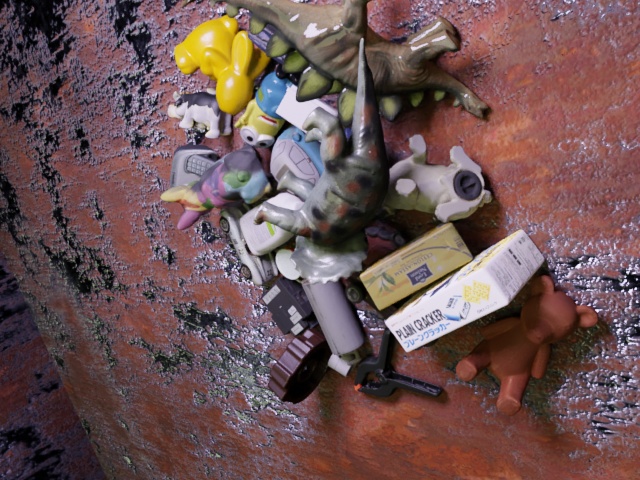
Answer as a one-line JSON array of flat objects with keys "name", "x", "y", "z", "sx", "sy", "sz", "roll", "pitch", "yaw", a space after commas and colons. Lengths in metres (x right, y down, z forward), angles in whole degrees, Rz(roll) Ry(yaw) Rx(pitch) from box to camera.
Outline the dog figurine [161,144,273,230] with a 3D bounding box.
[{"name": "dog figurine", "x": -0.211, "y": -0.099, "z": 1.088, "sx": 0.108, "sy": 0.219, "sz": 0.192, "roll": 62, "pitch": 179, "yaw": -15}]

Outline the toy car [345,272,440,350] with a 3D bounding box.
[{"name": "toy car", "x": 0.137, "y": 0.122, "z": 0.999, "sx": 0.202, "sy": 0.089, "sz": 0.053, "roll": 39, "pitch": 132, "yaw": 20}]

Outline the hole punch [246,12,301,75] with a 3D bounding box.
[{"name": "hole punch", "x": -0.053, "y": -0.332, "z": 0.916, "sx": 0.142, "sy": 0.116, "sz": 0.092, "roll": 42, "pitch": 141, "yaw": 18}]

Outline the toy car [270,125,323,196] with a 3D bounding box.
[{"name": "toy car", "x": -0.039, "y": -0.135, "z": 1.010, "sx": 0.161, "sy": 0.103, "sz": 0.109, "roll": 54, "pitch": 136, "yaw": 8}]

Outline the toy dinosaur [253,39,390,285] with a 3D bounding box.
[{"name": "toy dinosaur", "x": 0.033, "y": -0.076, "z": 0.815, "sx": 0.192, "sy": 0.131, "sz": 0.404, "roll": 31, "pitch": 132, "yaw": -3}]

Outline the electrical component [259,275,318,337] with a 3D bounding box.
[{"name": "electrical component", "x": -0.062, "y": 0.150, "z": 1.208, "sx": 0.134, "sy": 0.058, "sz": 0.115, "roll": 53, "pitch": 137, "yaw": 6}]

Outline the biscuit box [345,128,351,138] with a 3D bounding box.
[{"name": "biscuit box", "x": 0.038, "y": -0.096, "z": 0.936, "sx": 0.063, "sy": 0.059, "sz": 0.202, "roll": 13, "pitch": 133, "yaw": -14}]

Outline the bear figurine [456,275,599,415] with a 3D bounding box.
[{"name": "bear figurine", "x": 0.321, "y": 0.160, "z": 0.832, "sx": 0.120, "sy": 0.132, "sz": 0.195, "roll": 40, "pitch": 139, "yaw": 13}]

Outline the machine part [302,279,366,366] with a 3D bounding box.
[{"name": "machine part", "x": 0.029, "y": 0.147, "z": 1.114, "sx": 0.079, "sy": 0.079, "sz": 0.243, "roll": -18, "pitch": 99, "yaw": 45}]

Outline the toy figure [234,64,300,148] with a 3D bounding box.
[{"name": "toy figure", "x": -0.088, "y": -0.248, "z": 1.007, "sx": 0.082, "sy": 0.089, "sz": 0.180, "roll": 36, "pitch": 131, "yaw": -1}]

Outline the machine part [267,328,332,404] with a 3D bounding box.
[{"name": "machine part", "x": -0.037, "y": 0.272, "z": 1.167, "sx": 0.056, "sy": 0.179, "sz": 0.179, "roll": 35, "pitch": 130, "yaw": 28}]

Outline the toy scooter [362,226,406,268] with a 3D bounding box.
[{"name": "toy scooter", "x": 0.093, "y": 0.004, "z": 0.988, "sx": 0.184, "sy": 0.075, "sz": 0.135, "roll": 20, "pitch": 121, "yaw": 38}]

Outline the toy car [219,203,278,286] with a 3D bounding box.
[{"name": "toy car", "x": -0.160, "y": 0.005, "z": 1.206, "sx": 0.056, "sy": 0.073, "sz": 0.201, "roll": -14, "pitch": 102, "yaw": 48}]

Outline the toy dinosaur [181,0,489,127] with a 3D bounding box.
[{"name": "toy dinosaur", "x": 0.031, "y": -0.284, "z": 0.784, "sx": 0.471, "sy": 0.105, "sz": 0.198, "roll": 28, "pitch": 125, "yaw": -5}]

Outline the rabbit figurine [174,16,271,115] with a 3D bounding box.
[{"name": "rabbit figurine", "x": -0.168, "y": -0.322, "z": 1.015, "sx": 0.162, "sy": 0.122, "sz": 0.173, "roll": -27, "pitch": 71, "yaw": 24}]

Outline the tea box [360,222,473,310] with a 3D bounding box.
[{"name": "tea box", "x": 0.155, "y": 0.039, "z": 0.879, "sx": 0.170, "sy": 0.098, "sz": 0.068, "roll": -32, "pitch": 89, "yaw": 12}]

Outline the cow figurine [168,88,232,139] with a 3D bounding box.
[{"name": "cow figurine", "x": -0.262, "y": -0.284, "z": 1.150, "sx": 0.168, "sy": 0.068, "sz": 0.098, "roll": 24, "pitch": 120, "yaw": 26}]

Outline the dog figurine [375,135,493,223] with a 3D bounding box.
[{"name": "dog figurine", "x": 0.166, "y": -0.074, "z": 0.887, "sx": 0.172, "sy": 0.121, "sz": 0.190, "roll": 31, "pitch": 164, "yaw": -5}]

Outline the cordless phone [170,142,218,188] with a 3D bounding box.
[{"name": "cordless phone", "x": -0.243, "y": -0.130, "z": 1.216, "sx": 0.184, "sy": 0.089, "sz": 0.146, "roll": 24, "pitch": 127, "yaw": 7}]
